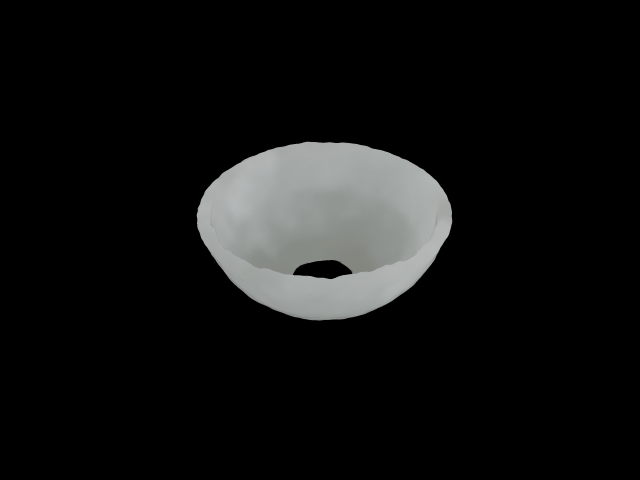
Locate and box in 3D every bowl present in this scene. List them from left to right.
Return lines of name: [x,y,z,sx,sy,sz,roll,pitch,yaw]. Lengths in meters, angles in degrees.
bowl: [0.004,0.001,0.400,0.167,0.075,0.167,0,38,0]
